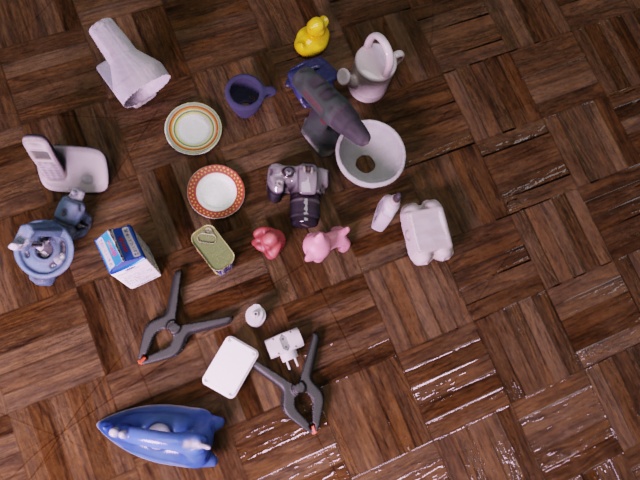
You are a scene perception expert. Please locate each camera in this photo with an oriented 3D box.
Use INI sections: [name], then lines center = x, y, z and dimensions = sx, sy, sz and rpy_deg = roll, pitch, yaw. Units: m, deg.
[camera]
center = -0.049, -0.101, 1.295
dimensions = 0.143, 0.100, 0.137
rpy_deg = 2, 77, -7

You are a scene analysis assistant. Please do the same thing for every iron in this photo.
[iron]
center = -0.324, 0.386, 1.127
dimensions = 0.258, 0.141, 0.119
rpy_deg = 8, 76, -5

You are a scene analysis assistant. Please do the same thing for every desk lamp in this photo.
[desk lamp]
center = -0.420, -0.371, 1.251
dimensions = 0.118, 0.213, 0.203
rpy_deg = -37, 84, -13

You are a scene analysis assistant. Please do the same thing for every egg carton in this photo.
[egg carton]
center = 0.245, -0.018, 1.329
dimensions = 0.107, 0.069, 0.150
rpy_deg = -11, 79, -10

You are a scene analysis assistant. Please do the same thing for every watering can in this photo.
[watering can]
center = 0.123, -0.404, 1.338
dimensions = 0.101, 0.194, 0.173
rpy_deg = 39, 76, 3

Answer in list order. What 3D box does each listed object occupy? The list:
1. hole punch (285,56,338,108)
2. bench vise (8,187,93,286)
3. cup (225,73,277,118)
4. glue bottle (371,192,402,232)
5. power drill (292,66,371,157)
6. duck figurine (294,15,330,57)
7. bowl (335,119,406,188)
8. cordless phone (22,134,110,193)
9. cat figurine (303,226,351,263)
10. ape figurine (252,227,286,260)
[hole punch]
center = -0.019, -0.386, 1.369
dimensions = 0.109, 0.091, 0.101
rpy_deg = -31, 82, -13
[bench vise]
center = -0.553, -0.021, 1.151
dimensions = 0.121, 0.219, 0.207
rpy_deg = 7, 76, -5
[cup]
center = -0.161, -0.328, 1.336
dimensions = 0.118, 0.095, 0.091
rpy_deg = -10, 78, -9
[glue bottle]
center = 0.155, -0.073, 1.277
dimensions = 0.037, 0.173, 0.078
rpy_deg = 20, 75, -2
[power drill]
center = 0.021, -0.270, 1.287
dimensions = 0.076, 0.208, 0.229
rpy_deg = -38, 84, -13
[duck figurine]
center = -0.017, -0.505, 1.399
dimensions = 0.077, 0.086, 0.105
rpy_deg = 43, 76, 4
[bowl]
center = 0.114, -0.193, 1.350
dimensions = 0.167, 0.074, 0.167
rpy_deg = 2, 77, -7
[cordless phone]
center = -0.531, -0.168, 1.205
dimensions = 0.147, 0.185, 0.094
rpy_deg = -1, 77, -7
[cat figurine]
center = 0.012, 0.005, 1.269
dimensions = 0.128, 0.117, 0.067
rpy_deg = -26, 81, -12
[ape figurine]
center = -0.111, 0.002, 1.268
dimensions = 0.076, 0.092, 0.078
rpy_deg = -13, 79, -10
